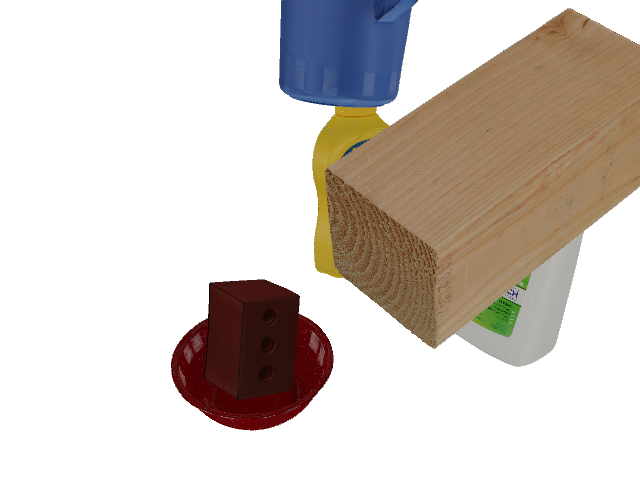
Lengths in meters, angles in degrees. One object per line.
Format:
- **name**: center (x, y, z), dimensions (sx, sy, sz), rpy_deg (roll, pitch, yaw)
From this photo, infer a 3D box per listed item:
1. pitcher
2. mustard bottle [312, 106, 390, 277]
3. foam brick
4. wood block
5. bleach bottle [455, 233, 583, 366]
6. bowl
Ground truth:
- **pitcher**: center (0.032, -0.240, 0.921), dimensions (0.145, 0.243, 0.149), rpy_deg (7, 16, 7)
- **mustard bottle**: center (0.036, -0.065, 1.059), dimensions (0.096, 0.192, 0.058), rpy_deg (-14, 21, -35)
- **foam brick**: center (-0.053, 0.073, 0.813), dimensions (0.052, 0.078, 0.051), rpy_deg (-5, 15, -35)
- **wood block**: center (0.111, -0.042, 0.643), dimensions (0.205, 0.090, 0.091), rpy_deg (-35, 53, -24)
- **bleach bottle**: center (0.156, -0.029, 0.824), dimensions (0.067, 0.251, 0.103), rpy_deg (-23, 42, -37)
- **bowl**: center (-0.066, 0.137, 1.070), dimensions (0.162, 0.055, 0.162), rpy_deg (-2, 37, 1)
